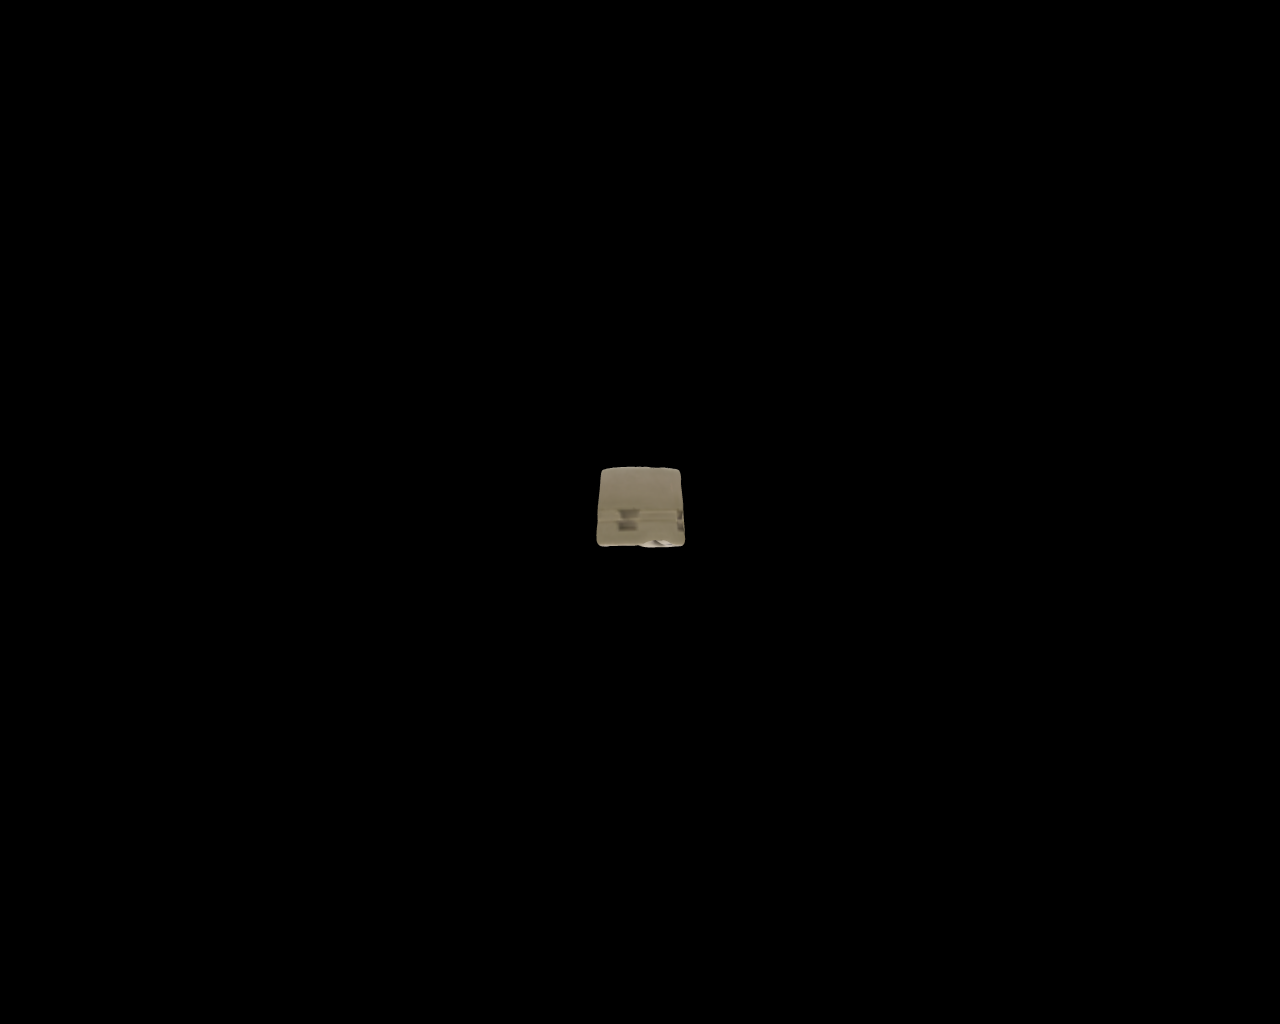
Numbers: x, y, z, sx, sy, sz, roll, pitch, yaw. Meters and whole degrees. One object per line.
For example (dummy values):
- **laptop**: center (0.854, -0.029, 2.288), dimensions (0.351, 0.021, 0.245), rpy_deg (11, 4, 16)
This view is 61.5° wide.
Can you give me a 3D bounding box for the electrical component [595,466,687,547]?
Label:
- **electrical component**: center (0.001, -0.003, 0.650), dimensions (0.055, 0.047, 0.055), rpy_deg (0, -2, 0)
